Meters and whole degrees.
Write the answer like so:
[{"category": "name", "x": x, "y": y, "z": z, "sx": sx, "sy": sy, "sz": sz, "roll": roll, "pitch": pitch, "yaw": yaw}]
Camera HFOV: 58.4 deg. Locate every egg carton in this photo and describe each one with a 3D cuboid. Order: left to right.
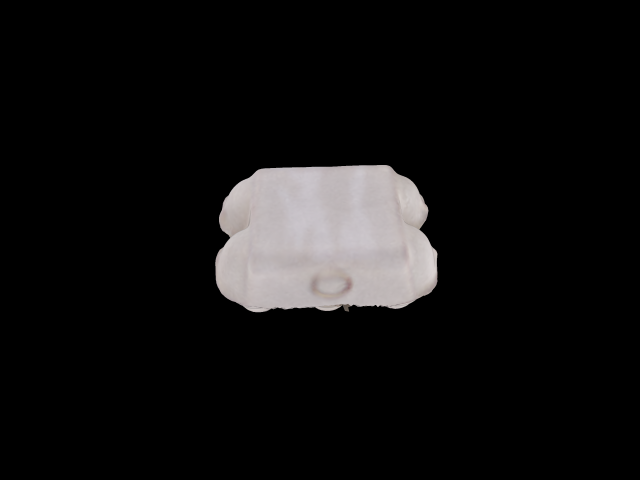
[{"category": "egg carton", "x": 0.004, "y": 0.001, "z": 0.400, "sx": 0.150, "sy": 0.069, "sz": 0.107, "roll": -2, "pitch": 50, "yaw": -2}]
